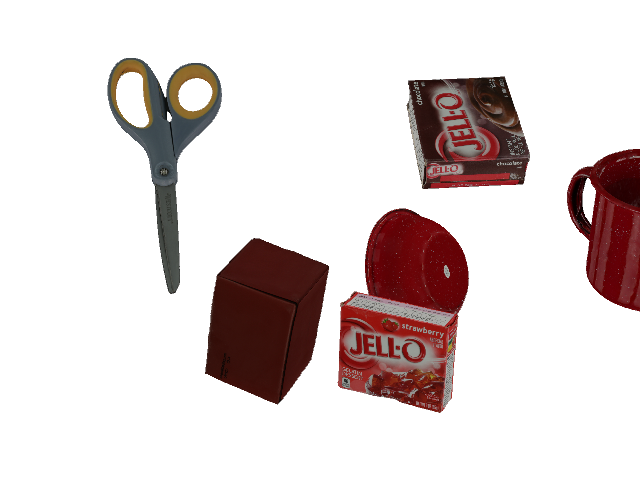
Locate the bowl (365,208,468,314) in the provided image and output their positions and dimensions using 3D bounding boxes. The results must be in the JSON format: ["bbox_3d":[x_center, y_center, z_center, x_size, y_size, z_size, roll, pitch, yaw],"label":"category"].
[{"bbox_3d":[0.123,0.039,1.228,0.055,0.162,0.161,-11,-7,41],"label":"bowl"}]

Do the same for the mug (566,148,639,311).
[{"bbox_3d":[0.216,-0.010,0.726,0.093,0.081,0.117,-26,40,-34],"label":"mug"}]

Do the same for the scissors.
[{"bbox_3d":[-0.101,-0.060,0.800,0.096,0.202,0.016,-19,-24,-14],"label":"scissors"}]

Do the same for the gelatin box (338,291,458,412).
[{"bbox_3d":[0.058,0.085,0.819,0.089,0.073,0.030,11,24,23],"label":"gelatin box"}]

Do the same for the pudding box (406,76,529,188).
[{"bbox_3d":[0.126,-0.096,0.936,0.090,0.039,0.113,-2,44,-4],"label":"pudding box"}]

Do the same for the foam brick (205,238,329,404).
[{"bbox_3d":[-0.033,0.048,0.644,0.053,0.078,0.051,21,35,15],"label":"foam brick"}]
